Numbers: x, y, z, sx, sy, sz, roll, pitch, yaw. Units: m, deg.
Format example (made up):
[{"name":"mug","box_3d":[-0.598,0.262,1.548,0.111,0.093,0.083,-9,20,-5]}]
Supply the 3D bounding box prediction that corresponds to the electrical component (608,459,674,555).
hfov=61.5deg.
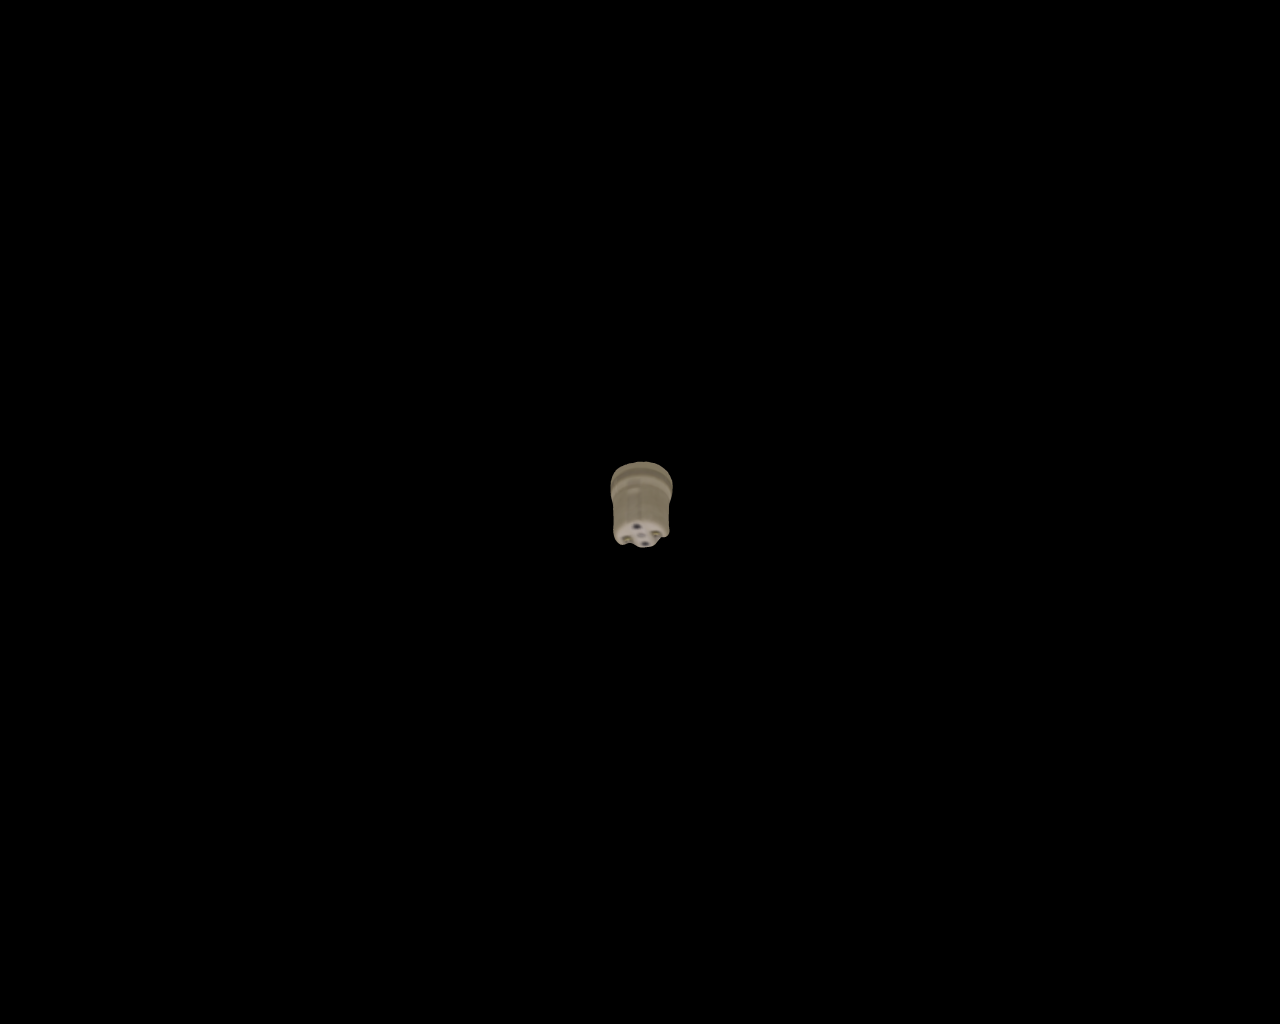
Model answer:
[{"name":"electrical component","box_3d":[0.001,-0.003,0.650,0.040,0.046,0.040,0,-42,0]}]
